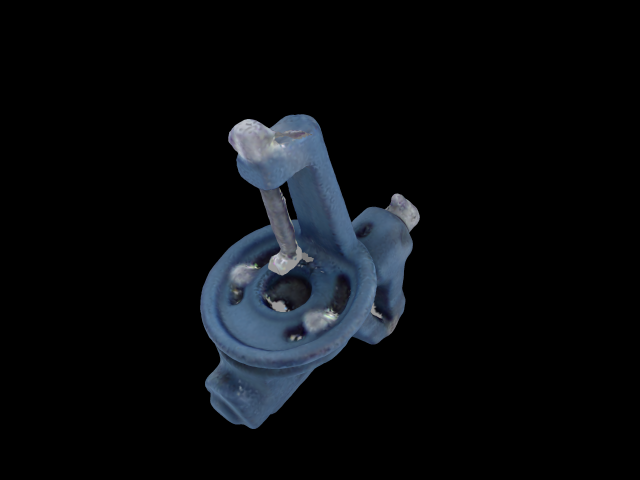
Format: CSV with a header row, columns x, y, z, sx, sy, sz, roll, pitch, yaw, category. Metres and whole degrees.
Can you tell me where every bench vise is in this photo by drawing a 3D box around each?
x,y,z,sx,sy,sz,roll,pitch,yaw,category
-0.007,-0.001,0.404,0.121,0.220,0.208,14,38,19,bench vise
